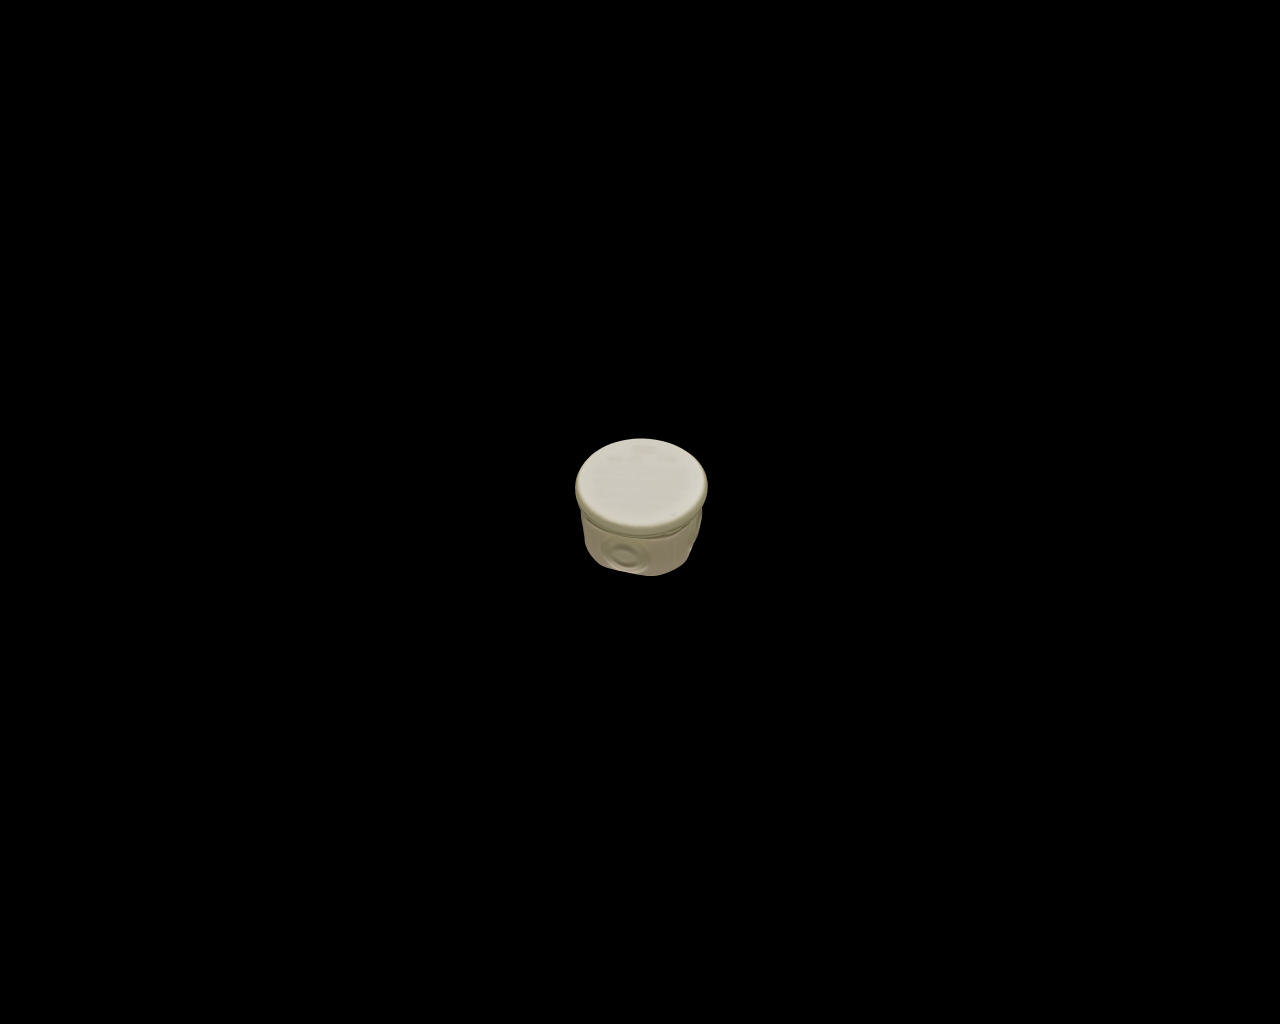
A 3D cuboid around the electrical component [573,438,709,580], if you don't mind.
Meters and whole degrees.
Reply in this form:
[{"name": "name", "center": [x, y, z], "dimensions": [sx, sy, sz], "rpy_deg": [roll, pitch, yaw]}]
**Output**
[{"name": "electrical component", "center": [0.001, -0.003, 0.650], "dimensions": [0.080, 0.080, 0.050], "rpy_deg": [0, -44, 0]}]
